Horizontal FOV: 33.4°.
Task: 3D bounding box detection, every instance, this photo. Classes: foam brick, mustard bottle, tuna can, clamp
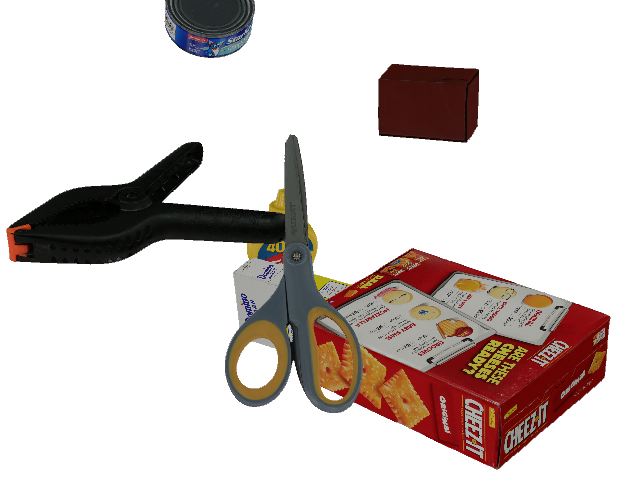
[{"bbox_3d":[0.092,-0.117,0.905,0.078,0.051,0.053,7,25,18],"label":"foam brick"},{"bbox_3d":[-0.052,0.021,1.449,0.096,0.192,0.058,-5,25,-18],"label":"mustard bottle"},{"bbox_3d":[-0.107,-0.217,1.029,0.086,0.086,0.034,0,-32,-11],"label":"tuna can"},{"bbox_3d":[-0.139,-0.018,0.842,0.209,0.036,0.165,-21,37,-34],"label":"clamp"}]

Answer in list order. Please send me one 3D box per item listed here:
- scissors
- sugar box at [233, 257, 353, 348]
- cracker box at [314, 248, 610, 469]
[{"bbox_3d":[-0.032,0.025,0.704,0.096,0.202,0.016,-18,-26,-4],"label":"scissors"},{"bbox_3d":[-0.009,0.084,1.170,0.176,0.093,0.048,17,37,29],"label":"sugar box"},{"bbox_3d":[0.110,0.092,0.910,0.214,0.072,0.163,20,36,40],"label":"cracker box"}]
